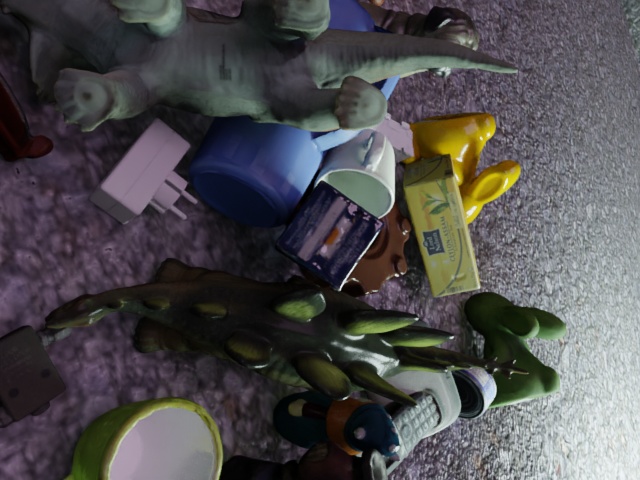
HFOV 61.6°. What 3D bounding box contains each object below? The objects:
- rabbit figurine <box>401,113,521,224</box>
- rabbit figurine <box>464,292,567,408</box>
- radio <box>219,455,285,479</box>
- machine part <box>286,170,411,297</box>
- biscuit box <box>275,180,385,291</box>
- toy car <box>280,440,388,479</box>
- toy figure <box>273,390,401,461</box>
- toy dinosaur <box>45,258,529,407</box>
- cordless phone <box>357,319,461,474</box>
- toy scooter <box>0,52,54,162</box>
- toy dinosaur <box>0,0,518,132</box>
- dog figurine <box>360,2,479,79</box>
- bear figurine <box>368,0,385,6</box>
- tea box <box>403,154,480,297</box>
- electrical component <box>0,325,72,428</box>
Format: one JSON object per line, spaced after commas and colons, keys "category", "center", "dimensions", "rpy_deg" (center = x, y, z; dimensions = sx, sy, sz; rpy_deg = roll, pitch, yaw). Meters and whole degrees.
{"category": "rabbit figurine", "center": [0.210, -0.100, 0.802], "dimensions": [0.122, 0.163, 0.173], "rpy_deg": [-26, 116, -57]}
{"category": "rabbit figurine", "center": [0.270, 0.152, 0.795], "dimensions": [0.121, 0.159, 0.170], "rpy_deg": [3, 62, -34]}
{"category": "radio", "center": [-0.100, 0.290, 0.433], "dimensions": [0.229, 0.073, 0.131], "rpy_deg": [-28, 99, -46]}
{"category": "machine part", "center": [0.039, -0.015, 0.660], "dimensions": [0.179, 0.056, 0.179], "rpy_deg": [13, 70, -40]}
{"category": "biscuit box", "center": [-0.001, -0.001, 0.483], "dimensions": [0.059, 0.202, 0.063], "rpy_deg": [35, 86, -3]}
{"category": "toy car", "center": [0.044, 0.250, 0.486], "dimensions": [0.202, 0.089, 0.053], "rpy_deg": [57, 24, -28]}
{"category": "toy figure", "center": [0.016, 0.175, 0.516], "dimensions": [0.064, 0.155, 0.058], "rpy_deg": [13, 73, -41]}
{"category": "toy dinosaur", "center": [0.007, 0.092, 0.492], "dimensions": [0.471, 0.199, 0.105], "rpy_deg": [12, 87, -38]}
{"category": "cordless phone", "center": [0.071, 0.187, 0.622], "dimensions": [0.184, 0.089, 0.146], "rpy_deg": [-30, 101, -40]}
{"category": "toy scooter", "center": [-0.267, -0.086, 0.366], "dimensions": [0.135, 0.075, 0.184], "rpy_deg": [51, 45, -25]}
{"category": "toy dinosaur", "center": [-0.071, -0.147, 0.432], "dimensions": [0.405, 0.192, 0.131], "rpy_deg": [6, 109, -15]}
{"category": "dog figurine", "center": [0.082, -0.265, 0.671], "dimensions": [0.172, 0.191, 0.121], "rpy_deg": [31, 59, -34]}
{"category": "bear figurine", "center": [0.090, -0.421, 0.793], "dimensions": [0.196, 0.132, 0.120], "rpy_deg": [-48, 113, -21]}
{"category": "tea box", "center": [0.166, -0.020, 0.735], "dimensions": [0.098, 0.068, 0.169], "rpy_deg": [-68, 141, -64]}
{"category": "electrical component", "center": [-0.221, 0.100, 0.398], "dimensions": [0.094, 0.021, 0.063], "rpy_deg": [-36, 106, -44]}
